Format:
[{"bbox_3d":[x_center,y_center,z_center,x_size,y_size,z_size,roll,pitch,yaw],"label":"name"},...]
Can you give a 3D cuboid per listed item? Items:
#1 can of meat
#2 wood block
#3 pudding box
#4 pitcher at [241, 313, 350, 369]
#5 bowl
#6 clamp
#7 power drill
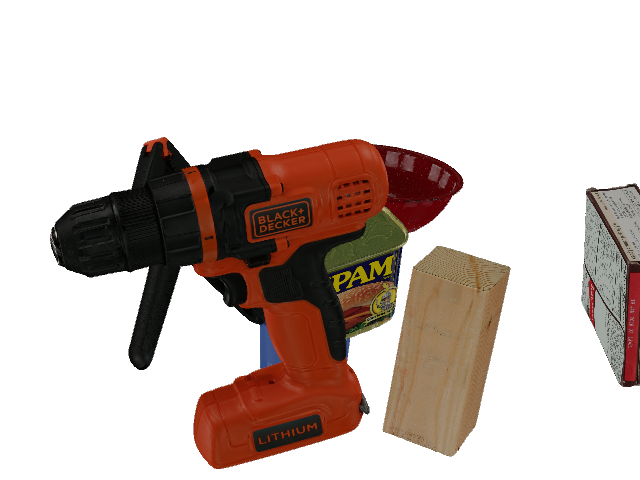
[{"bbox_3d":[0.012,0.029,0.811,0.102,0.084,0.057,-18,44,-23],"label":"can of meat"},{"bbox_3d":[0.142,0.124,1.207,0.090,0.206,0.090,17,23,21],"label":"wood block"},{"bbox_3d":[0.199,0.026,0.686,0.039,0.090,0.113,-4,27,0],"label":"pudding box"},{"bbox_3d":[-0.026,0.055,1.296,0.149,0.243,0.144,13,20,25],"label":"pitcher"},{"bbox_3d":[0.065,-0.049,1.110,0.162,0.055,0.162,6,23,-3],"label":"bowl"},{"bbox_3d":[-0.126,0.006,1.020,0.036,0.210,0.164,-8,0,44],"label":"clamp"},{"bbox_3d":[-0.047,0.040,0.609,0.184,0.188,0.057,-13,34,-12],"label":"power drill"}]
